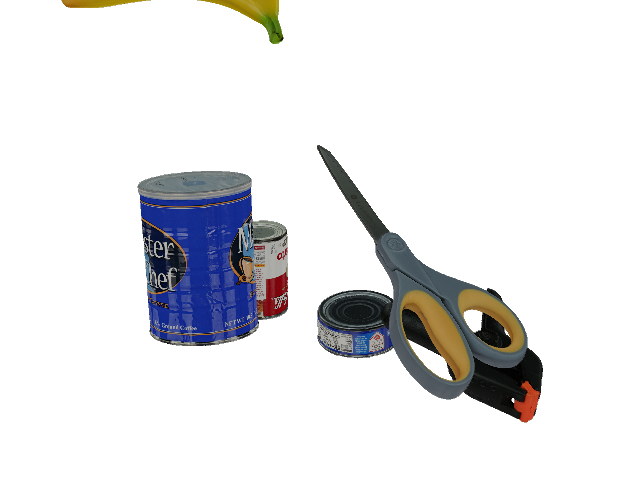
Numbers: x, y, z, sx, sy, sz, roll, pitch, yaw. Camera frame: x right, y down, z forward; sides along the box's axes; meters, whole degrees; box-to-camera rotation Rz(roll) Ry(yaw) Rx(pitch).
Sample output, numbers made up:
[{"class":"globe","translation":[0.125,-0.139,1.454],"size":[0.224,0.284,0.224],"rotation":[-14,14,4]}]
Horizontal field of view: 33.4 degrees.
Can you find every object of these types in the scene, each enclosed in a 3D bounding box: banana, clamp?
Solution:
[{"class":"banana","translation":[-0.114,-0.206,0.870],"size":[0.198,0.069,0.037],"rotation":[11,-41,16]},{"class":"clamp","translation":[0.144,0.092,0.922],"size":[0.120,0.039,0.172],"rotation":[-17,38,-26]}]

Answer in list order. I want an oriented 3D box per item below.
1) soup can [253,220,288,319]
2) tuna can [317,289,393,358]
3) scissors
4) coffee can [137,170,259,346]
[{"class":"soup can","translation":[-0.073,0.034,1.271],"size":[0.068,0.102,0.068],"rotation":[0,22,0]},{"class":"tuna can","translation":[0.039,0.084,1.095],"size":[0.086,0.034,0.086],"rotation":[-2,26,1]},{"class":"scissors","translation":[0.065,0.012,0.671],"size":[0.096,0.202,0.016],"rotation":[2,-43,-22]},{"class":"coffee can","translation":[-0.111,0.014,0.978],"size":[0.103,0.140,0.103],"rotation":[-2,14,0]}]
